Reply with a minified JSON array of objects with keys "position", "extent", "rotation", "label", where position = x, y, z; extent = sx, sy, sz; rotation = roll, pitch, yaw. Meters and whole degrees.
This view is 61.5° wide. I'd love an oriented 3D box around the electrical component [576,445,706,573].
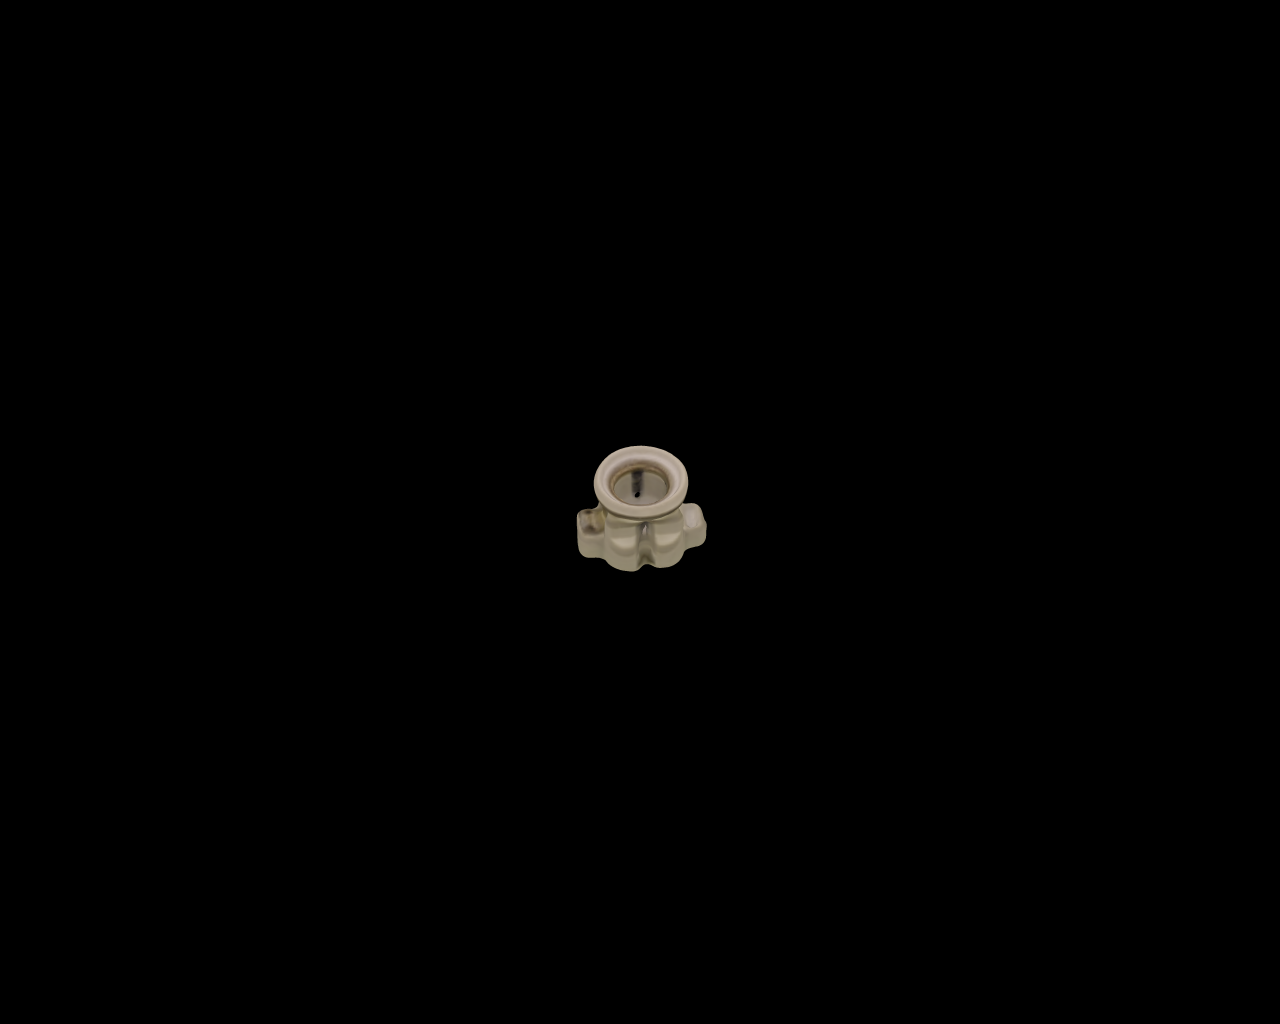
[{"position":[0.001,-0.003,0.650],"extent":[0.078,0.058,0.056],"rotation":[-4,-43,-4],"label":"electrical component"}]
